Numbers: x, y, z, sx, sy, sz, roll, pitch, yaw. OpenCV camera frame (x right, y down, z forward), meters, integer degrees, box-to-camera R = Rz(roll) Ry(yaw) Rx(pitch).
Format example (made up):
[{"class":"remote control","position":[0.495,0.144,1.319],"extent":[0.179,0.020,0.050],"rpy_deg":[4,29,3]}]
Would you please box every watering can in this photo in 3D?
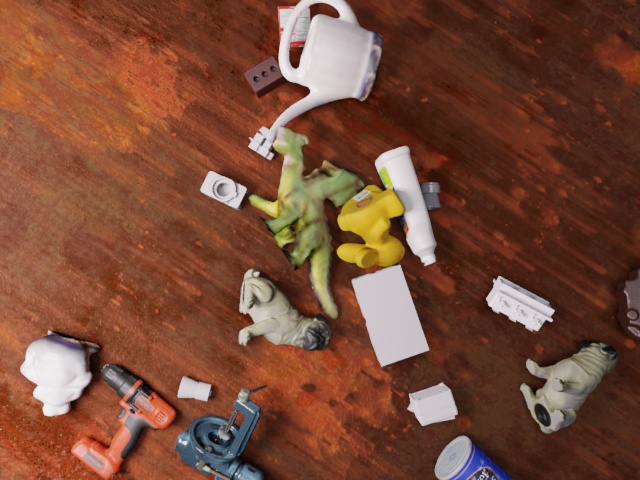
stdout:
[{"class":"watering can","position":[0.014,-0.359,1.119],"extent":[0.224,0.104,0.347],"rpy_deg":[13,91,-10]}]

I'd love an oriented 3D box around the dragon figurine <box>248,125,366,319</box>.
[{"class":"dragon figurine","position":[0.003,-0.056,1.108],"extent":[0.244,0.122,0.407],"rpy_deg":[-36,103,-10]}]

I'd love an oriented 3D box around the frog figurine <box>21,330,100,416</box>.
[{"class":"frog figurine","position":[-0.539,0.276,1.050],"extent":[0.137,0.121,0.161],"rpy_deg":[21,73,-19]}]
